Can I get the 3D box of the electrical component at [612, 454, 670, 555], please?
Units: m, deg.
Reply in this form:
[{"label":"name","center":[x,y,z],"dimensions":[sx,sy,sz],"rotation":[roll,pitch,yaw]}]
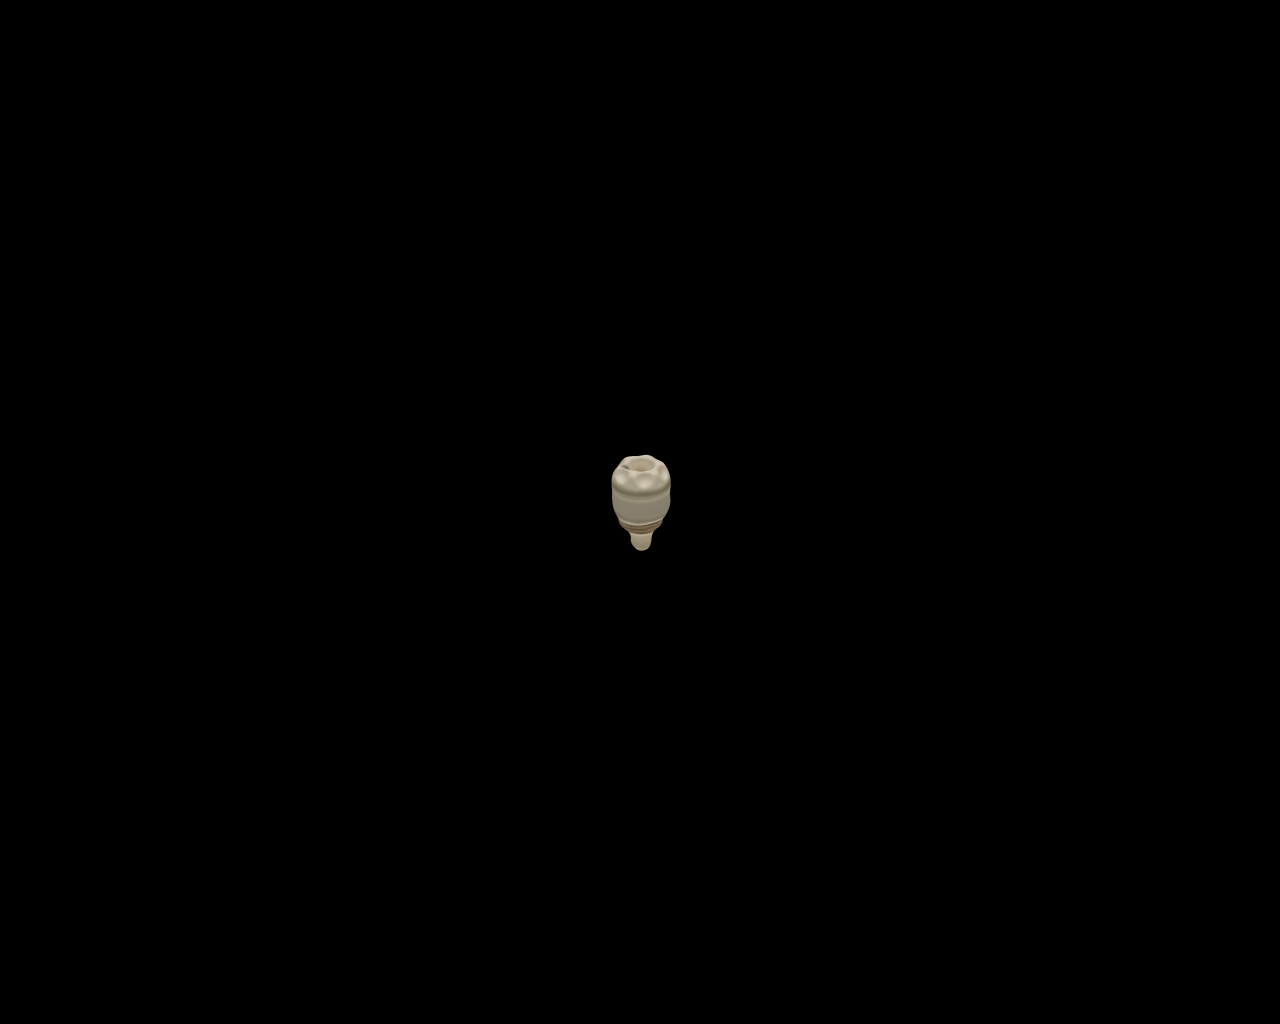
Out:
[{"label":"electrical component","center":[0.001,-0.003,0.650],"dimensions":[0.035,0.061,0.035],"rotation":[0,31,0]}]
